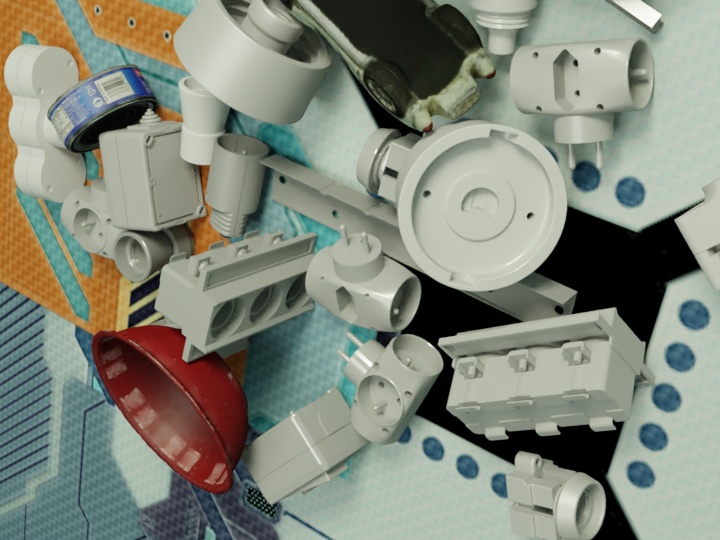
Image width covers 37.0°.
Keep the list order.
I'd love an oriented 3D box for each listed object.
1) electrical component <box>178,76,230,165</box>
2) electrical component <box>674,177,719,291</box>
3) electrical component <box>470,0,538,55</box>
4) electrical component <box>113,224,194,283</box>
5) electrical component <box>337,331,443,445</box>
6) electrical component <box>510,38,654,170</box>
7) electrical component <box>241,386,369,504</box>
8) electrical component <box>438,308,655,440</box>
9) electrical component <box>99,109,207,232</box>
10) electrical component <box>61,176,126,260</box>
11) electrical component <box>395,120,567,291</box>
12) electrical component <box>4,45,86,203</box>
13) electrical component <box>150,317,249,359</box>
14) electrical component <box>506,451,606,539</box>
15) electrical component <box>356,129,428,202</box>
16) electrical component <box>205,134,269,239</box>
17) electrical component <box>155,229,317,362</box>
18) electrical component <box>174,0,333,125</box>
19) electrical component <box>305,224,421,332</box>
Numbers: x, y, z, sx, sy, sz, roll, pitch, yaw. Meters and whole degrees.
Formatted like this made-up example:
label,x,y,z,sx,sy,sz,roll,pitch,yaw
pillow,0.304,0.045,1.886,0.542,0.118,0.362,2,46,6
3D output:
label,x,y,z,sx,sy,sz,roll,pitch,yaw
electrical component,-0.124,-0.117,0.857,0.044,0.044,0.065,26,124,27
electrical component,0.233,-0.036,0.613,0.089,0.050,0.055,-31,86,39
electrical component,0.091,-0.168,0.680,0.043,0.043,0.062,17,122,31
electrical component,-0.175,-0.018,0.917,0.045,0.055,0.045,12,112,33
electrical component,0.014,0.079,0.816,0.079,0.044,0.077,41,125,19
electrical component,0.138,-0.101,0.666,0.077,0.043,0.079,4,107,36
electrical component,-0.048,0.149,0.874,0.096,0.062,0.061,-38,81,38
electrical component,0.121,0.071,0.715,0.121,0.063,0.079,-13,138,38
electrical component,-0.175,-0.085,0.890,0.061,0.062,0.096,5,108,35
electrical component,-0.219,-0.056,0.944,0.077,0.044,0.079,27,119,27
electrical component,0.074,-0.046,0.701,0.108,0.060,0.108,-2,108,-6
electrical component,-0.266,-0.127,0.950,0.074,0.052,0.138,12,112,33
electrical component,-0.148,0.040,0.921,0.083,0.047,0.075,-9,99,38
electrical component,0.138,0.163,0.753,0.055,0.048,0.066,5,108,43
electrical component,0.031,-0.070,0.755,0.055,0.048,0.066,25,119,19
electrical component,-0.100,-0.063,0.854,0.043,0.043,0.081,28,120,26
electrical component,-0.092,0.013,0.823,0.063,0.121,0.078,32,122,27
electrical component,-0.070,-0.161,0.762,0.108,0.108,0.060,47,120,15
electrical component,0.000,0.000,0.792,0.077,0.043,0.079,20,139,30
